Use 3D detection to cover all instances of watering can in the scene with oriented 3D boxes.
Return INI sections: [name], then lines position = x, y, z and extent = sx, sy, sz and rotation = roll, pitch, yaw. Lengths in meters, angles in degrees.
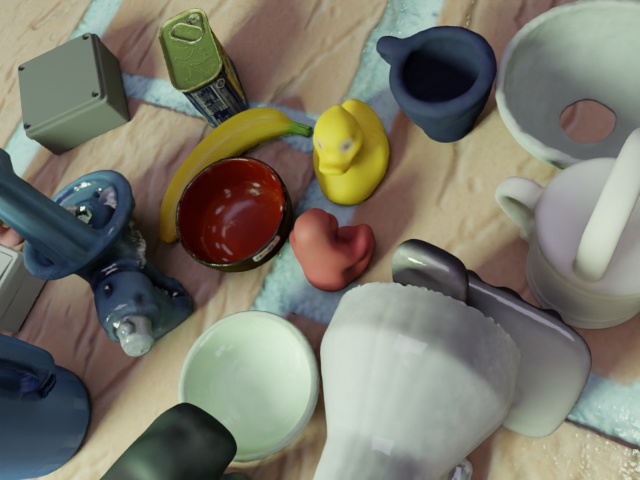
[watering can]
position = 0.208, -0.005, 0.396
extent = 0.172, 0.194, 0.101
rotation = 6, 72, 19

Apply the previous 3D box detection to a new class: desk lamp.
[desk lamp]
position = 0.049, 0.150, 0.373
extent = 0.117, 0.214, 0.203
rotation = 14, 74, 21

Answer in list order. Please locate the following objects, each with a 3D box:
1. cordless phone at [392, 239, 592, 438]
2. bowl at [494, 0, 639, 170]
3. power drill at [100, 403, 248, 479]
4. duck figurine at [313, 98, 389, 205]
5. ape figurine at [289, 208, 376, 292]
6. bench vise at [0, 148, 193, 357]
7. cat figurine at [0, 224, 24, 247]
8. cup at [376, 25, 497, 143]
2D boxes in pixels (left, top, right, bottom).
[cordless phone]
position = 0.114, 0.066, 0.402
extent = 0.147, 0.185, 0.094
rotation = 23, 78, 23
[bowl]
position = 0.238, -0.121, 0.498
extent = 0.167, 0.075, 0.167
rotation = -6, 68, 14
[power drill]
position = -0.123, 0.226, 0.398
extent = 0.075, 0.209, 0.230
rotation = 29, 80, 24
[duck figurine]
position = 0.023, -0.095, 0.545
extent = 0.077, 0.086, 0.104
rotation = 6, 72, 19
[ape figurine]
position = 0.005, 0.002, 0.510
extent = 0.077, 0.092, 0.076
rotation = 19, 76, 22
[bench vise]
position = -0.203, -0.003, 0.502
extent = 0.206, 0.220, 0.121
rotation = 34, 82, 25
[cat figurine]
position = -0.394, -0.033, 0.626
extent = 0.127, 0.118, 0.067
rotation = -24, 65, 7
[cup]
position = 0.105, -0.139, 0.532
extent = 0.117, 0.095, 0.092
rotation = 35, 83, 25
